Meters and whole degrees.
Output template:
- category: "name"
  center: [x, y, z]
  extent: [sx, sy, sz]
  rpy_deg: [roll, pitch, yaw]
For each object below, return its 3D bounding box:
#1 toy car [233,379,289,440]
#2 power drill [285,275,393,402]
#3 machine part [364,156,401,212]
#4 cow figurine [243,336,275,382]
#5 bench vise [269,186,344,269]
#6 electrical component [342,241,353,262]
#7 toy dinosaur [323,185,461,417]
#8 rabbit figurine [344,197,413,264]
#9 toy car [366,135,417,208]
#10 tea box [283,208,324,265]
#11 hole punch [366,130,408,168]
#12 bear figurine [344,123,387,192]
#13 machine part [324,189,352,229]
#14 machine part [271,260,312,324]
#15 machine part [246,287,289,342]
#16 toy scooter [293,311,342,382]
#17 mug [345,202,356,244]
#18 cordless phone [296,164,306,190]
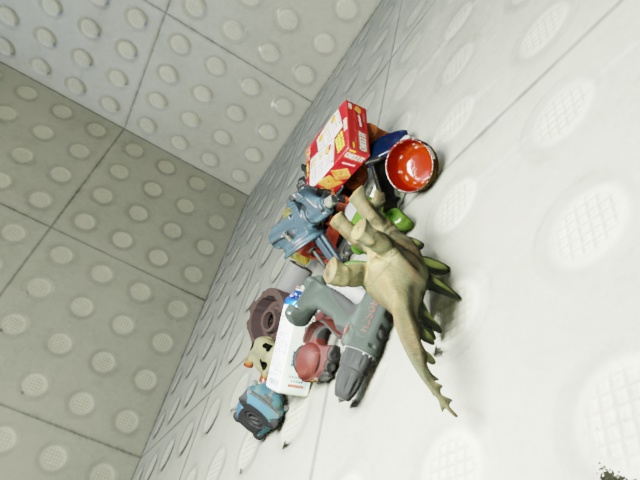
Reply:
- category: "toy car"
  center: [-0.129, 0.383, 1.244]
  extent: [0.103, 0.109, 0.161]
  rpy_deg: [-44, -13, -43]
- category: "power drill"
  center: [0.031, 0.157, 0.993]
  extent: [0.208, 0.085, 0.232]
  rpy_deg: [17, 70, 47]
- category: "machine part"
  center: [0.135, -0.110, 1.147]
  extent: [0.039, 0.084, 0.138]
  rpy_deg: [-13, 90, 45]
- category: "cow figurine"
  center: [-0.108, 0.290, 1.322]
  extent: [0.195, 0.085, 0.127]
  rpy_deg: [19, 93, 58]
- category: "bench vise"
  center: [-0.007, -0.001, 1.295]
  extent: [0.224, 0.240, 0.129]
  rpy_deg: [-34, 0, 24]
- category: "electrical component"
  center: [0.083, 0.011, 1.328]
  extent: [0.063, 0.021, 0.094]
  rpy_deg: [-32, 30, 62]
- category: "toy dinosaur"
  center: [0.113, 0.051, 0.808]
  extent: [0.105, 0.198, 0.472]
  rpy_deg: [-52, 17, 30]
- category: "rabbit figurine"
  center: [0.109, 0.020, 1.052]
  extent: [0.159, 0.121, 0.170]
  rpy_deg: [-48, 33, 21]
- category: "toy car"
  center: [0.169, -0.138, 1.205]
  extent: [0.201, 0.073, 0.056]
  rpy_deg: [-61, 14, 3]
- category: "tea box"
  center: [-0.042, -0.026, 1.496]
  extent: [0.098, 0.068, 0.169]
  rpy_deg: [-43, -36, -32]
- category: "hole punch"
  center: [0.174, -0.213, 1.308]
  extent: [0.115, 0.092, 0.142]
  rpy_deg: [-50, 15, 27]
- category: "bear figurine"
  center: [0.116, -0.210, 1.433]
  extent: [0.195, 0.120, 0.132]
  rpy_deg: [-61, 18, 9]
- category: "machine part"
  center: [0.031, -0.114, 1.605]
  extent: [0.201, 0.087, 0.201]
  rpy_deg: [-37, 27, 57]
- category: "machine part"
  center: [-0.096, 0.148, 1.573]
  extent: [0.243, 0.079, 0.079]
  rpy_deg: [-61, 15, 2]
- category: "machine part"
  center: [-0.130, 0.222, 1.473]
  extent: [0.179, 0.056, 0.179]
  rpy_deg: [-19, 63, 43]
- category: "toy scooter"
  center: [0.017, 0.212, 1.086]
  extent: [0.135, 0.075, 0.183]
  rpy_deg: [15, 86, 52]
- category: "mug"
  center: [0.094, -0.030, 1.256]
  extent: [0.109, 0.081, 0.107]
  rpy_deg: [-50, 25, 31]
- category: "cordless phone"
  center: [-0.034, -0.119, 1.555]
  extent: [0.147, 0.089, 0.184]
  rpy_deg: [-122, 51, -72]
